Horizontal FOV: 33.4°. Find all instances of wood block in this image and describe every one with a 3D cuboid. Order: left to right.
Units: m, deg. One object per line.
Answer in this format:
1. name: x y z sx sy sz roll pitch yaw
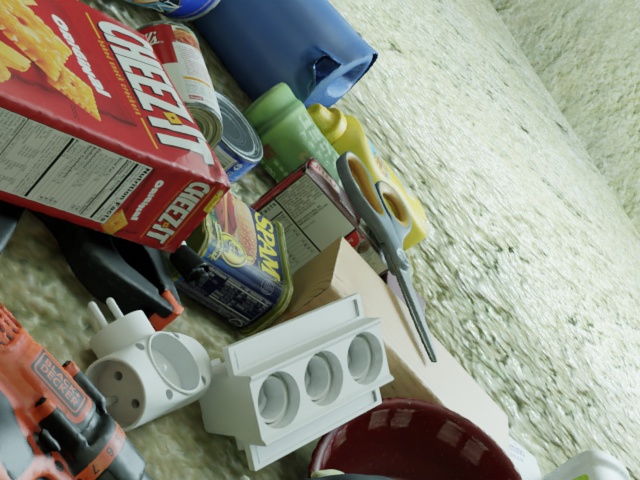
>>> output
1. wood block: 0.048 0.112 0.824 0.206 0.090 0.090 47 22 -13

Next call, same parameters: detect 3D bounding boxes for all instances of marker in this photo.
1. marker: -0.116 -0.011 0.733 0.121 0.020 0.020 44 16 25

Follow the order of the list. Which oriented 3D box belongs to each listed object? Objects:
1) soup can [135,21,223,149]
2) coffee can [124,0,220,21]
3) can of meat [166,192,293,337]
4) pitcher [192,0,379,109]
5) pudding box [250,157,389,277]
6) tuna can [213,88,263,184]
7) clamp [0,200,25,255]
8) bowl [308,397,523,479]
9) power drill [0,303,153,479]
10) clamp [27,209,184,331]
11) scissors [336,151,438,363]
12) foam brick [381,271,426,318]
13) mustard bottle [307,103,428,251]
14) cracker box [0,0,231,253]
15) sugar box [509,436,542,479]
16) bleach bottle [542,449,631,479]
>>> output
1. soup can: -0.122 -0.120 0.871 0.068 0.069 0.102 29 32 -46
2. coffee can: -0.158 -0.265 0.972 0.103 0.103 0.140 59 22 16
3. can of meat: -0.072 0.009 0.787 0.083 0.058 0.102 35 27 -33
4. pitcher: -0.065 -0.232 1.104 0.243 0.149 0.144 51 40 4
5. pudding box: -0.006 0.001 0.888 0.113 0.090 0.039 48 23 -12
6. tuna can: -0.090 -0.093 0.939 0.086 0.034 0.086 43 23 -24
7. clamp: -0.229 -0.024 0.540 0.164 0.036 0.209 49 18 7
8. bowl: 0.062 0.189 0.724 0.162 0.055 0.162 11 47 -12
9. power drill: -0.137 0.128 0.468 0.184 0.057 0.187 51 19 -14
10. clamp: -0.148 -0.016 0.696 0.171 0.039 0.120 51 26 -6
11. scissors: 0.069 0.014 0.873 0.096 0.016 0.202 14 45 -57
12. foam brick: 0.045 0.067 0.904 0.051 0.078 0.053 46 22 -14
13. mustard bottle: 0.040 -0.073 1.093 0.191 0.058 0.096 49 10 -42
14. cracker box: -0.171 -0.094 0.638 0.213 0.072 0.164 21 31 -49
15. sugar box: 0.168 0.244 0.928 0.093 0.048 0.176 41 21 -28
16. bleach bottle: 0.247 0.304 0.911 0.068 0.103 0.251 36 26 -25
